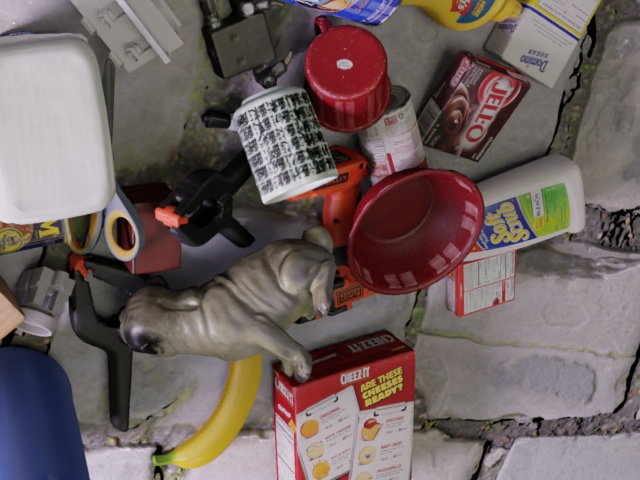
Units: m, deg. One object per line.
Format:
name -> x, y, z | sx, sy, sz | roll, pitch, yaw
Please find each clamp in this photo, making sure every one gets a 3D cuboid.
clamp -> -0.105, -0.028, 1.076 | 0.171, 0.039, 0.120 | -31, 129, -52
clamp -> -0.188, 0.086, 1.117 | 0.164, 0.036, 0.210 | -34, 123, -13

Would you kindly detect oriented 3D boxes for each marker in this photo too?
marker -> -0.067, -0.119, 1.104 | 0.120, 0.020, 0.020 | 4, 109, -31

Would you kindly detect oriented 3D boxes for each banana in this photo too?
banana -> -0.110, 0.187, 1.208 | 0.069, 0.037, 0.198 | 29, 96, -37

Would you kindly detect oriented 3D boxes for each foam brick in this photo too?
foam brick -> -0.172, -0.013, 1.073 | 0.051, 0.053, 0.078 | -8, 117, -26

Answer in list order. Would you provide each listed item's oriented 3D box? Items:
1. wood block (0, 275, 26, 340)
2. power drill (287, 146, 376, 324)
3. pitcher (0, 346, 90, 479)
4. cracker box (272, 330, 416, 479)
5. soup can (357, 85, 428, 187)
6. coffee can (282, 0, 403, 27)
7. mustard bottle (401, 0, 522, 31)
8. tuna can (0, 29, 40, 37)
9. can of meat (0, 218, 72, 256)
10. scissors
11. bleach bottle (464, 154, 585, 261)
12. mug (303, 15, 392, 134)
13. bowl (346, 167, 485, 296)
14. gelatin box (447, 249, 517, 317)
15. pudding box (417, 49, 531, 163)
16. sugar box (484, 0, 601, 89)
wood block -> -0.386, 0.093, 0.976 | 0.206, 0.091, 0.090 | -41, 125, -8
power drill -> -0.008, 0.001, 1.171 | 0.184, 0.057, 0.188 | -20, 123, -24
pitcher -> -0.274, 0.220, 1.002 | 0.149, 0.243, 0.145 | 4, 113, -25
cracker box -> 0.029, 0.232, 1.287 | 0.164, 0.072, 0.214 | -14, 117, -25
soup can -> 0.076, -0.109, 1.160 | 0.068, 0.069, 0.102 | -28, 122, -16
coffee can -> 0.004, -0.271, 1.023 | 0.140, 0.103, 0.103 | 9, 107, -33
mustard bottle -> 0.141, -0.274, 1.127 | 0.191, 0.058, 0.096 | 15, 103, -34
tuna can -> -0.267, -0.145, 0.969 | 0.086, 0.034, 0.086 | -12, 117, -25
can of meat -> -0.284, -0.038, 0.995 | 0.083, 0.057, 0.102 | -13, 117, -21
scissors -> -0.191, -0.062, 1.010 | 0.202, 0.096, 0.016 | -64, 170, 29
bleach bottle -> 0.196, -0.018, 1.274 | 0.250, 0.068, 0.102 | -21, 120, -17
mug -> 0.022, -0.175, 1.076 | 0.093, 0.117, 0.081 | -21, 166, -3
bowl -> 0.093, -0.020, 1.139 | 0.162, 0.055, 0.162 | -13, 130, -17
gelatin box -> 0.201, 0.048, 1.326 | 0.089, 0.030, 0.073 | -15, 117, -23
pudding box -> 0.168, -0.149, 1.194 | 0.089, 0.039, 0.114 | 13, 124, -33
sugar box -> 0.267, -0.271, 1.209 | 0.093, 0.048, 0.176 | 23, 103, -35
